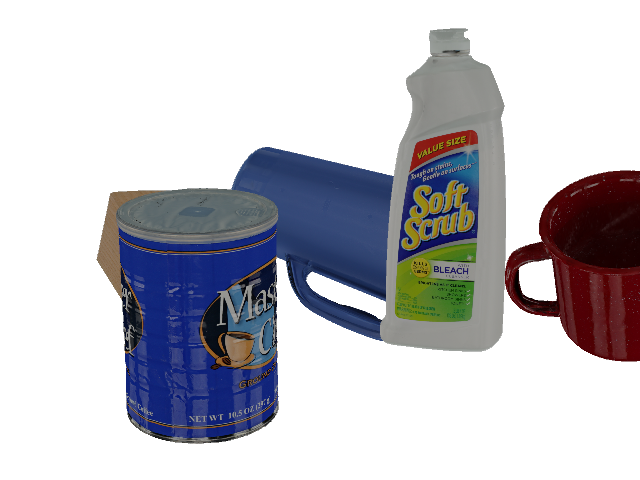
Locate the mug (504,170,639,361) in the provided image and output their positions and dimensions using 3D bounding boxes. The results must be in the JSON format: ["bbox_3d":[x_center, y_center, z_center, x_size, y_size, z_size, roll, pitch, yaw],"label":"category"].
[{"bbox_3d":[0.170,0.020,0.641,0.117,0.081,0.093,-10,39,8],"label":"mug"}]

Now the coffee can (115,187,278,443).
[{"bbox_3d":[-0.079,0.046,0.698,0.103,0.140,0.103,0,18,0],"label":"coffee can"}]

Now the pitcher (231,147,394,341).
[{"bbox_3d":[0.026,-0.007,1.096,0.243,0.145,0.149,18,23,21],"label":"pitcher"}]

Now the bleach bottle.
[{"bbox_3d":[0.096,-0.041,0.852,0.103,0.251,0.068,3,15,23],"label":"bleach bottle"}]

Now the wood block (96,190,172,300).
[{"bbox_3d":[-0.145,0.039,1.092,0.090,0.091,0.206,-3,34,-34],"label":"wood block"}]
